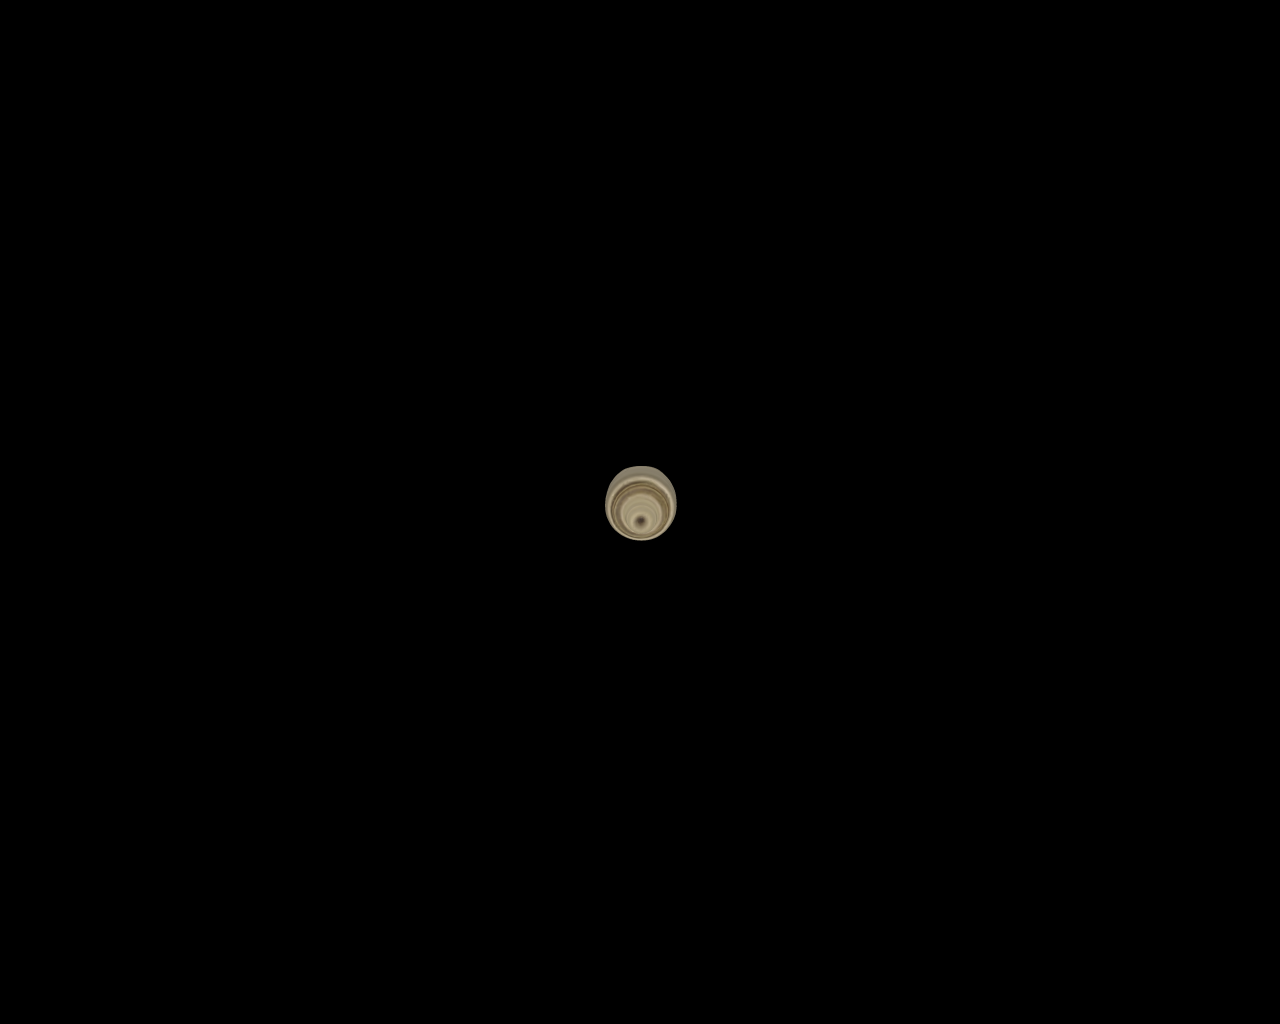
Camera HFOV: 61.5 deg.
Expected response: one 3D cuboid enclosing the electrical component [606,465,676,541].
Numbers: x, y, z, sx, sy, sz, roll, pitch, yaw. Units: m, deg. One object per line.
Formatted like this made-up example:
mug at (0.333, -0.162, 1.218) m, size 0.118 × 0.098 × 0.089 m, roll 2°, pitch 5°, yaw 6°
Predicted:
electrical component at (0.001, -0.003, 0.650) m, size 0.043 × 0.043 × 0.062 m, roll 0°, pitch 16°, yaw 0°
